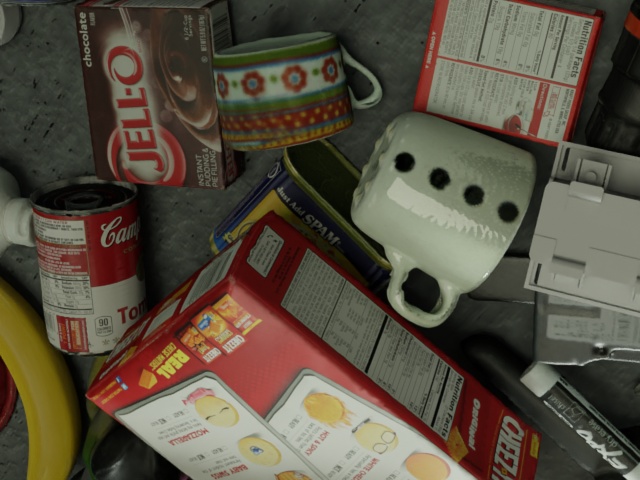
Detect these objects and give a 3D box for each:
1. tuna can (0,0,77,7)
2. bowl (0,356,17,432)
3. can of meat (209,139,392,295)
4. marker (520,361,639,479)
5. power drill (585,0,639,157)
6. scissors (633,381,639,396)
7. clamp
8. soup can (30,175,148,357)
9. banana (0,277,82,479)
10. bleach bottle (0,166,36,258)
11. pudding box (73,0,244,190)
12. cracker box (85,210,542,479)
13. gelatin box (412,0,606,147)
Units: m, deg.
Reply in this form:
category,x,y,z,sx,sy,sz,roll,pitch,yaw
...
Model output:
category,x,y,z,sx,sy,sz,roll,pitch,yaw
tuna can,-0.184,-0.162,0.625,0.086,0.086,0.034,14,113,14
bowl,-0.308,0.098,0.792,0.162,0.055,0.162,7,113,18
can of meat,-0.004,0.001,0.640,0.102,0.057,0.084,45,120,-1
marker,0.165,0.115,0.608,0.121,0.020,0.020,43,118,6
power drill,0.242,-0.084,0.516,0.188,0.057,0.185,25,120,8
scissors,0.265,0.033,0.577,0.202,0.016,0.096,-9,106,23
clamp,0.173,0.138,0.641,0.210,0.036,0.164,2,109,21
soup can,-0.148,0.016,0.693,0.069,0.068,0.102,6,113,18
banana,-0.211,0.102,0.757,0.069,0.037,0.198,-13,100,-8
bleach bottle,-0.304,-0.018,0.729,0.251,0.068,0.102,8,87,16
pudding box,-0.096,-0.089,0.647,0.090,0.039,0.113,5,112,19
cracker box,-0.005,0.102,0.623,0.213,0.072,0.164,40,132,-13
gelatin box,0.101,-0.097,0.578,0.089,0.030,0.073,15,115,12
